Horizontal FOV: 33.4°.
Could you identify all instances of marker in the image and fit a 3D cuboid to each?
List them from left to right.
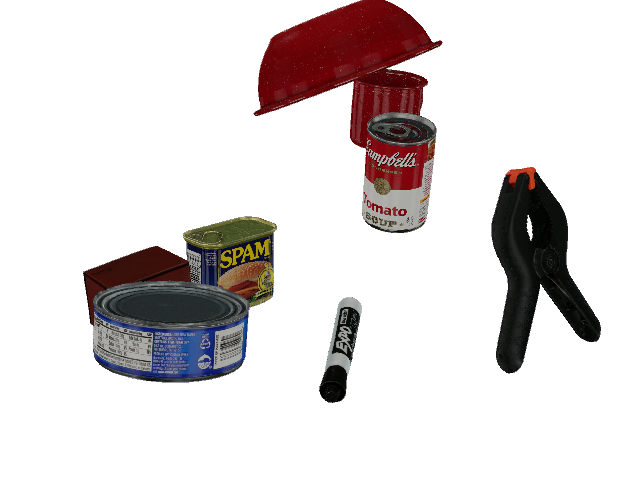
[{"bbox_3d":[0.015,0.079,0.782,0.020,0.020,0.121,0,27,9],"label":"marker"}]

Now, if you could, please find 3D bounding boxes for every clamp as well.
[{"bbox_3d":[0.178,0.027,0.909,0.120,0.171,0.039,-25,9,-40],"label":"clamp"}]

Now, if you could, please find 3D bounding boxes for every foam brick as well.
[{"bbox_3d":[-0.157,0.045,0.925,0.078,0.051,0.053,-22,30,-34],"label":"foam brick"}]

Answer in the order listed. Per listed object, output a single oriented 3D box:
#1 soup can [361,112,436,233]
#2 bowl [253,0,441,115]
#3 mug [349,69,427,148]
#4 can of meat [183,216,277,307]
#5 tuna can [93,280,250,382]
[{"bbox_3d":[0.077,-0.067,1.060,0.068,0.102,0.068,2,32,-1],"label":"soup can"},{"bbox_3d":[0.012,-0.153,0.856,0.162,0.055,0.162,-21,8,3],"label":"bowl"},{"bbox_3d":[0.085,-0.158,1.288,0.093,0.081,0.117,19,26,33],"label":"mug"},{"bbox_3d":[-0.096,0.028,1.143,0.101,0.084,0.058,-17,26,-42],"label":"can of meat"},{"bbox_3d":[-0.083,0.049,0.591,0.086,0.034,0.086,4,12,-1],"label":"tuna can"}]
